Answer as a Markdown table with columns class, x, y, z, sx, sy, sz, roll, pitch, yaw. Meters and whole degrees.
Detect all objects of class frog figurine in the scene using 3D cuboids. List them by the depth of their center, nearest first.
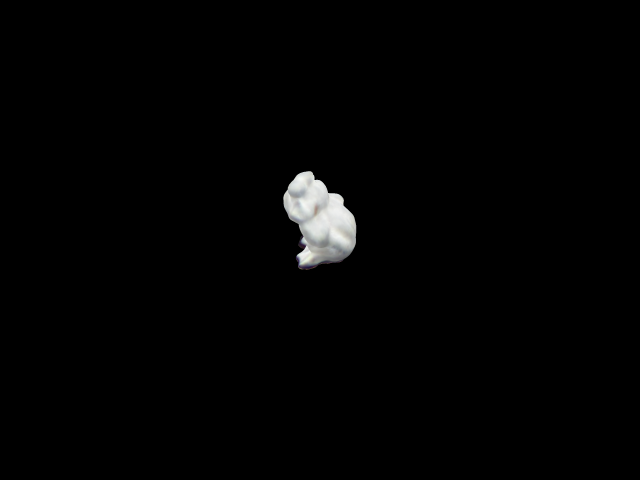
| class | x | y | z | sx | sy | sz | roll | pitch | yaw |
| --- | --- | --- | --- | --- | --- | --- | --- | --- | --- |
| frog figurine | 0.003 | -0.043 | 0.850 | 0.123 | 0.156 | 0.140 | 11 | 33 | 18 |
